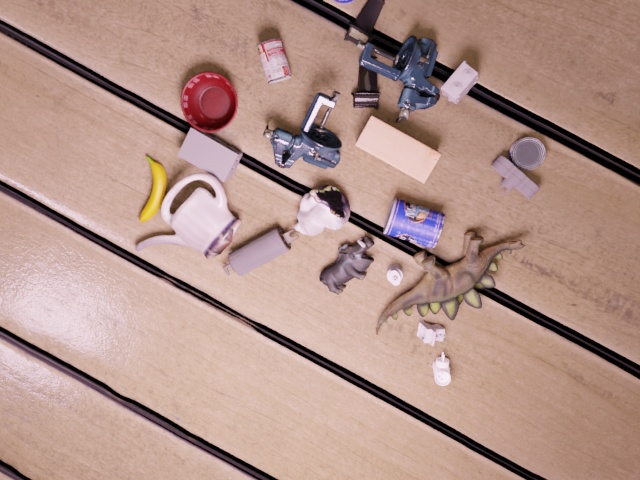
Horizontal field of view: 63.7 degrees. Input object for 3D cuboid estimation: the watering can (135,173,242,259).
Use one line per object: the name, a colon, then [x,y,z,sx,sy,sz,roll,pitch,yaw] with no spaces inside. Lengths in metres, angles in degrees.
watering can: [-0.368,-0.033,1.469,0.224,0.105,0.343,42,113,-3]

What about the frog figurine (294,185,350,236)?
frog figurine: [0.004,-0.072,1.431,0.137,0.125,0.156,27,140,-8]
